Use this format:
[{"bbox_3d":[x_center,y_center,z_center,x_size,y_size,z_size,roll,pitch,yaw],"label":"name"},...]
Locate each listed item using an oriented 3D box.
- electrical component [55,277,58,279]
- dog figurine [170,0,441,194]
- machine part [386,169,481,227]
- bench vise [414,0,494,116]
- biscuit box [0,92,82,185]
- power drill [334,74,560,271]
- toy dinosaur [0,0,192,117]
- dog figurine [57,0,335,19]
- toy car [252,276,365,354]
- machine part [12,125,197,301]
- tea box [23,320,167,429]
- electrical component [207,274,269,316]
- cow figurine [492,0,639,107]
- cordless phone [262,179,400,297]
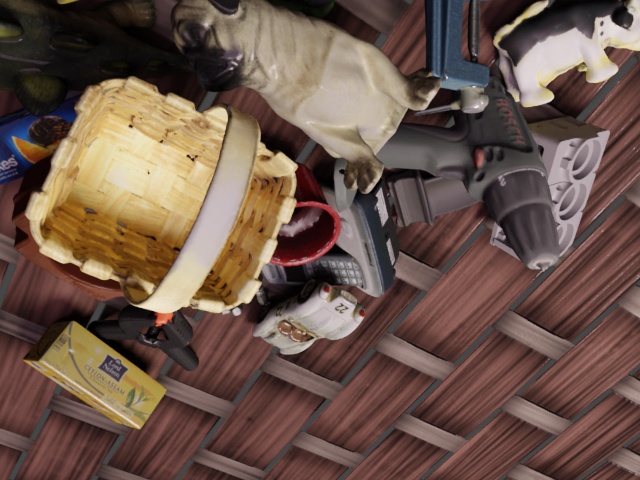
[{"bbox_3d":[-0.305,0.032,0.708,0.094,0.021,0.063,4,120,-3],"label":"electrical component"},{"bbox_3d":[-0.016,-0.139,0.445,0.190,0.172,0.121,32,93,-6],"label":"dog figurine"},{"bbox_3d":[0.154,-0.062,0.650,0.139,0.039,0.084,-13,116,9],"label":"machine part"},{"bbox_3d":[0.115,-0.235,0.469,0.223,0.129,0.240,-1,92,-29],"label":"bench vise"},{"bbox_3d":[-0.324,-0.111,0.600,0.203,0.059,0.062,-17,120,9],"label":"biscuit box"},{"bbox_3d":[0.117,-0.072,0.539,0.207,0.232,0.085,-4,148,12],"label":"power drill"},{"bbox_3d":[-0.314,-0.188,0.476,0.472,0.199,0.104,4,118,-5],"label":"toy dinosaur"},{"bbox_3d":[-0.102,-0.234,0.433,0.219,0.108,0.191,-25,118,19],"label":"dog figurine"},{"bbox_3d":[-0.020,0.103,0.697,0.073,0.056,0.202,35,145,-17],"label":"toy car"},{"bbox_3d":[-0.212,-0.023,0.606,0.201,0.087,0.201,-22,142,15],"label":"machine part"},{"bbox_3d":[-0.314,0.189,0.754,0.098,0.068,0.169,-11,131,48],"label":"tea box"},{"bbox_3d":[-0.120,0.055,0.709,0.078,0.045,0.102,-10,121,13],"label":"electrical component"},{"bbox_3d":[0.266,-0.210,0.548,0.167,0.068,0.098,-23,113,11],"label":"cow figurine"},{"bbox_3d":[-0.002,-0.002,0.668,0.184,0.089,0.146,-4,123,23],"label":"cordless phone"}]
